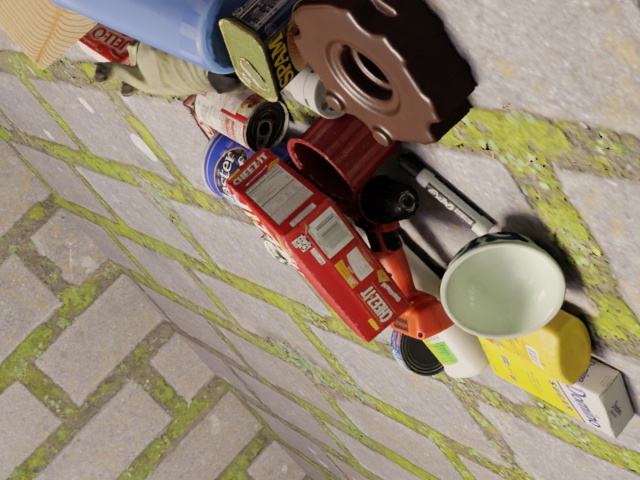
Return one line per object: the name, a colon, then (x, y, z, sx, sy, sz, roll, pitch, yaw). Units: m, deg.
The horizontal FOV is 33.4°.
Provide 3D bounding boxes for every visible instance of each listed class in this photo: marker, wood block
marker: (0.128, -0.048, 1.103, 0.121, 0.020, 0.020, 42, 164, 7)
wood block: (-0.313, -0.285, 1.276, 0.090, 0.091, 0.206, 48, -169, -19)

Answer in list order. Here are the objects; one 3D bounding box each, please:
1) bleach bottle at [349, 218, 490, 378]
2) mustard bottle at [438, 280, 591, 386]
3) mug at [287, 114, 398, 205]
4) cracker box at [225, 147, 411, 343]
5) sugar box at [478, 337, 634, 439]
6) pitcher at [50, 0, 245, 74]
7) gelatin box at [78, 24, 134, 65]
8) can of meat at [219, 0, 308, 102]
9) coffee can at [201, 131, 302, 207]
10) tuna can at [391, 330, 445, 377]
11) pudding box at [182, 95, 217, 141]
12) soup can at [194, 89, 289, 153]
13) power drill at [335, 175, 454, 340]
bleach bottle: (0.117, 0.062, 1.338, 0.251, 0.068, 0.103, 47, 164, -5)
mustard bottle: (0.206, 0.086, 1.185, 0.192, 0.058, 0.096, 28, 157, 42)
mug: (0.028, -0.092, 1.118, 0.093, 0.081, 0.117, 36, 163, 23)
cracker box: (-0.008, 0.001, 1.176, 0.164, 0.072, 0.214, 51, 175, -28)
sugar box: (0.270, 0.155, 1.231, 0.176, 0.048, 0.093, 29, 159, 43)
pitcher: (-0.160, -0.260, 1.093, 0.243, 0.149, 0.145, 31, 145, 28)
gelatin box: (-0.265, -0.263, 1.403, 0.089, 0.073, 0.030, 35, 163, 27)
can of meat: (-0.041, -0.196, 1.014, 0.057, 0.084, 0.102, 35, 162, 25)
coffee can: (-0.068, -0.081, 1.340, 0.140, 0.102, 0.102, 28, 158, 43)
tuna can: (0.139, 0.138, 1.432, 0.086, 0.086, 0.034, 48, 166, -16)
pudding box: (-0.124, -0.144, 1.428, 0.090, 0.039, 0.113, 30, 158, 43)
soup can: (-0.096, -0.154, 1.284, 0.102, 0.068, 0.068, 32, 160, 37)
power drill: (0.090, 0.016, 1.200, 0.187, 0.057, 0.185, 68, 167, -10)
